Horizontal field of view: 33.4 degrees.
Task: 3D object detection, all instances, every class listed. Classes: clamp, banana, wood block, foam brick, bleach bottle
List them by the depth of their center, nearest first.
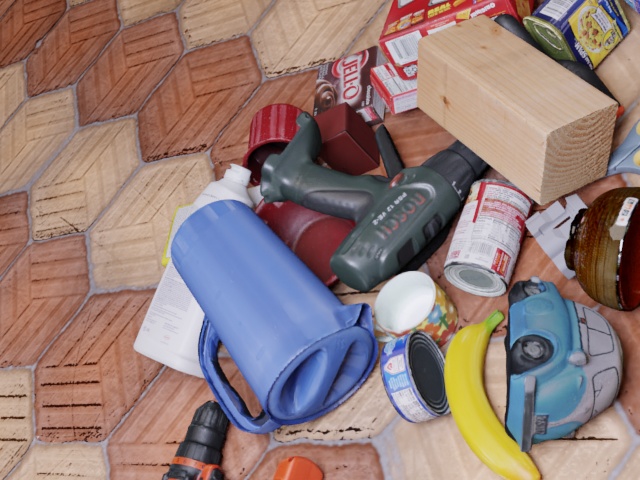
[{"bbox_3d":[0.154,0.150,1.002,0.070,0.037,0.198,-27,44,22],"label":"banana"},{"bbox_3d":[0.194,-0.137,1.089,0.090,0.091,0.206,-24,46,-21],"label":"wood block"},{"bbox_3d":[0.246,-0.158,1.144,0.039,0.120,0.172,-34,56,-18],"label":"clamp"},{"bbox_3d":[0.119,-0.048,1.190,0.165,0.036,0.210,-4,59,31],"label":"clamp"},{"bbox_3d":[-0.134,0.031,1.276,0.103,0.068,0.251,17,84,40],"label":"bleach bottle"},{"bbox_3d":[0.030,-0.119,1.291,0.053,0.078,0.051,-22,48,27],"label":"foam brick"}]

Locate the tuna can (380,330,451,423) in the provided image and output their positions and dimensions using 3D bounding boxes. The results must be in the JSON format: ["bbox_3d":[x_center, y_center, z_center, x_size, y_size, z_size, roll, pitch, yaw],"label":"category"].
[{"bbox_3d":[0.093,0.133,1.030,0.034,0.086,0.086,-23,46,28],"label":"tuna can"}]

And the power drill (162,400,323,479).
[{"bbox_3d":[-0.088,0.257,1.110,0.188,0.057,0.184,-5,59,41],"label":"power drill"}]

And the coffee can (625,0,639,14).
[{"bbox_3d":[0.362,-0.285,1.122,0.103,0.102,0.140,-37,42,11],"label":"coffee can"}]

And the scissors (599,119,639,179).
[{"bbox_3d":[0.295,-0.089,1.090,0.202,0.016,0.096,-7,53,37],"label":"scissors"}]

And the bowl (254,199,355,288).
[{"bbox_3d":[-0.008,0.002,1.233,0.162,0.055,0.162,-14,60,26],"label":"bowl"}]

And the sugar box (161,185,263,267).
[{"bbox_3d":[-0.114,-0.012,1.355,0.176,0.048,0.093,-9,55,31],"label":"sugar box"}]

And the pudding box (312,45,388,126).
[{"bbox_3d":[0.039,-0.188,1.368,0.090,0.039,0.113,-18,49,28],"label":"pudding box"}]

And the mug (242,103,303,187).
[{"bbox_3d":[-0.054,-0.111,1.360,0.081,0.093,0.117,-89,19,-44],"label":"mug"}]

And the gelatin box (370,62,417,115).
[{"bbox_3d":[0.114,-0.192,1.292,0.089,0.030,0.073,-19,42,-6],"label":"gelatin box"}]

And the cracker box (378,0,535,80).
[{"bbox_3d":[0.174,-0.294,1.282,0.164,0.072,0.213,-16,34,30],"label":"cracker box"}]

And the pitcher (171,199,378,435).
[{"bbox_3d":[-0.065,0.075,1.124,0.149,0.145,0.243,-23,50,-24],"label":"pitcher"}]

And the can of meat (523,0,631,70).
[{"bbox_3d":[0.279,-0.231,1.152,0.084,0.102,0.058,-47,42,-4],"label":"can of meat"}]

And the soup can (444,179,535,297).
[{"bbox_3d":[0.172,-0.002,1.085,0.069,0.068,0.102,0,59,41],"label":"soup can"}]
